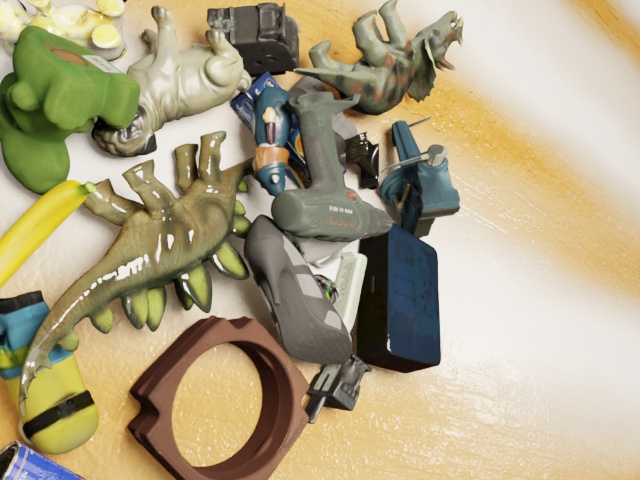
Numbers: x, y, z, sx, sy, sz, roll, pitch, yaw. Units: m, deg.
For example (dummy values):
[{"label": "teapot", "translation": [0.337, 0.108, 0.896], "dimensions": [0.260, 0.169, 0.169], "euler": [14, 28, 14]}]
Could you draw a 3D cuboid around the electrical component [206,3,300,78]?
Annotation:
[{"label": "electrical component", "translation": [-0.090, -0.283, 0.782], "dimensions": [0.134, 0.115, 0.058], "euler": [39, 52, -77]}]

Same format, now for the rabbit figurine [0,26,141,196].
[{"label": "rabbit figurine", "translation": [-0.312, -0.133, 0.593], "dimensions": [0.159, 0.170, 0.121], "euler": [33, 22, 1]}]

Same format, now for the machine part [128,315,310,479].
[{"label": "machine part", "translation": [-0.127, 0.216, 0.703], "dimensions": [0.200, 0.087, 0.201], "euler": [54, 55, -18]}]

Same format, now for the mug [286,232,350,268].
[{"label": "mug", "translation": [-0.002, -0.003, 0.845], "dimensions": [0.107, 0.081, 0.109], "euler": [-31, 137, -31]}]

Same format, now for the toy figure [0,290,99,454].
[{"label": "toy figure", "translation": [-0.303, 0.144, 0.583], "dimensions": [0.082, 0.089, 0.180], "euler": [-18, 96, -29]}]

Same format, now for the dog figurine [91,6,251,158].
[{"label": "dog figurine", "translation": [-0.191, -0.179, 0.714], "dimensions": [0.172, 0.121, 0.190], "euler": [17, 79, -14]}]

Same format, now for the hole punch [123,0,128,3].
[{"label": "hole punch", "translation": [-0.265, -0.395, 0.703], "dimensions": [0.142, 0.092, 0.116], "euler": [38, 59, -22]}]

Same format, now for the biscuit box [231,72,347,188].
[{"label": "biscuit box", "translation": [-0.048, -0.158, 0.838], "dimensions": [0.202, 0.059, 0.063], "euler": [49, 60, -19]}]

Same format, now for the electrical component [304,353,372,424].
[{"label": "electrical component", "translation": [0.020, 0.231, 0.816], "dimensions": [0.047, 0.075, 0.119], "euler": [43, 56, -23]}]

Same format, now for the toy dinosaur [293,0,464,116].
[{"label": "toy dinosaur", "translation": [0.103, -0.285, 0.916], "dimensions": [0.405, 0.131, 0.192], "euler": [-46, 112, -35]}]

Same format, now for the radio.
[{"label": "radio", "translation": [0.133, 0.098, 0.895], "dimensions": [0.131, 0.073, 0.229], "euler": [25, 56, -33]}]

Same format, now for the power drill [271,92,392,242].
[{"label": "power drill", "translation": [0.022, -0.098, 0.756], "dimensions": [0.232, 0.086, 0.207], "euler": [-10, 102, -48]}]

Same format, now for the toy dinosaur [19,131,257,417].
[{"label": "toy dinosaur", "translation": [-0.190, 0.001, 0.661], "dimensions": [0.471, 0.105, 0.198], "euler": [-41, 109, -43]}]

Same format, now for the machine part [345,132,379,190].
[{"label": "machine part", "translation": [0.078, -0.135, 0.911], "dimensions": [0.138, 0.039, 0.084], "euler": [33, 65, -67]}]

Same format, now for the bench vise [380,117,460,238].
[{"label": "bench vise", "translation": [0.160, -0.123, 0.926], "dimensions": [0.223, 0.129, 0.241], "euler": [69, 8, -58]}]

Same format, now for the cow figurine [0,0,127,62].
[{"label": "cow figurine", "translation": [-0.321, -0.253, 0.644], "dimensions": [0.167, 0.098, 0.068], "euler": [0, 86, -17]}]

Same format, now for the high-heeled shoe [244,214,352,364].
[{"label": "high-heeled shoe", "translation": [-0.029, 0.075, 0.754], "dimensions": [0.248, 0.086, 0.145], "euler": [55, 15, -48]}]

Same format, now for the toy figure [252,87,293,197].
[{"label": "toy figure", "translation": [-0.067, -0.134, 0.752], "dimensions": [0.064, 0.058, 0.154], "euler": [15, 75, -53]}]
